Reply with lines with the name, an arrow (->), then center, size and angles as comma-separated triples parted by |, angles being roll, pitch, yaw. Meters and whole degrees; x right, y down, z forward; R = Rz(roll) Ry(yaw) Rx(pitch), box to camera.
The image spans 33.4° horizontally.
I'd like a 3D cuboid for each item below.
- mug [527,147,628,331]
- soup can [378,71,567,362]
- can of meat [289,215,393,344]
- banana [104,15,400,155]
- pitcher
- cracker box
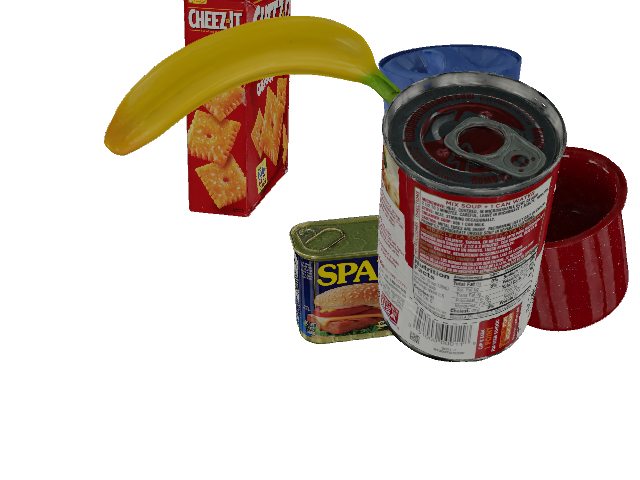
mug -> 0.135, 0.006, 0.663 | 0.117, 0.081, 0.093 | -18, 39, 3
soup can -> 0.057, -0.007, 0.429 | 0.068, 0.068, 0.102 | 0, -44, 2
can of meat -> 0.028, 0.031, 0.853 | 0.102, 0.084, 0.057 | -6, 29, -8
banana -> -0.047, -0.107, 0.684 | 0.197, 0.069, 0.037 | -14, -21, -14
pitcher -> 0.133, -0.069, 1.054 | 0.149, 0.243, 0.145 | -14, 25, -22
cracker box -> -0.078, -0.151, 1.080 | 0.072, 0.214, 0.164 | 7, 22, 11
